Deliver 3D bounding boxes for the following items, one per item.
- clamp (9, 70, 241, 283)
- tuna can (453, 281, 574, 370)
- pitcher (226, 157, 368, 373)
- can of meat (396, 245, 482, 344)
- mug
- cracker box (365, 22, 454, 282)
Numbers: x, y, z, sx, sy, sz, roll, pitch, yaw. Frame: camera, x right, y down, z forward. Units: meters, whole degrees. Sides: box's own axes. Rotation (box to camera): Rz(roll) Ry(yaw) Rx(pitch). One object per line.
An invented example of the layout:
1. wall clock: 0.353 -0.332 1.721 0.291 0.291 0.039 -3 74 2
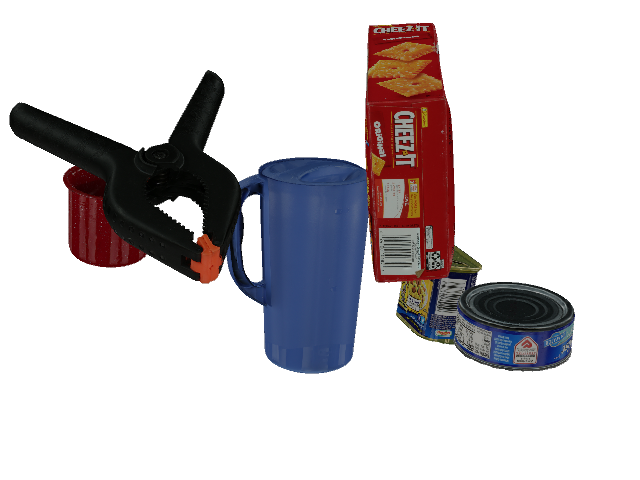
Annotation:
1. clamp: -0.107 -0.053 0.754 0.164 0.036 0.210 -20 49 -26
2. tuna can: 0.141 0.061 0.778 0.086 0.034 0.086 1 21 -1
3. pitcher: -0.020 0.029 1.257 0.149 0.243 0.144 11 19 24
4. can of meat: 0.120 0.052 1.109 0.057 0.084 0.102 5 14 -17
5. mug: -0.211 -0.031 1.083 0.093 0.081 0.117 6 27 -3
6. cracker box: 0.079 -0.085 0.948 0.072 0.164 0.213 -2 27 5
